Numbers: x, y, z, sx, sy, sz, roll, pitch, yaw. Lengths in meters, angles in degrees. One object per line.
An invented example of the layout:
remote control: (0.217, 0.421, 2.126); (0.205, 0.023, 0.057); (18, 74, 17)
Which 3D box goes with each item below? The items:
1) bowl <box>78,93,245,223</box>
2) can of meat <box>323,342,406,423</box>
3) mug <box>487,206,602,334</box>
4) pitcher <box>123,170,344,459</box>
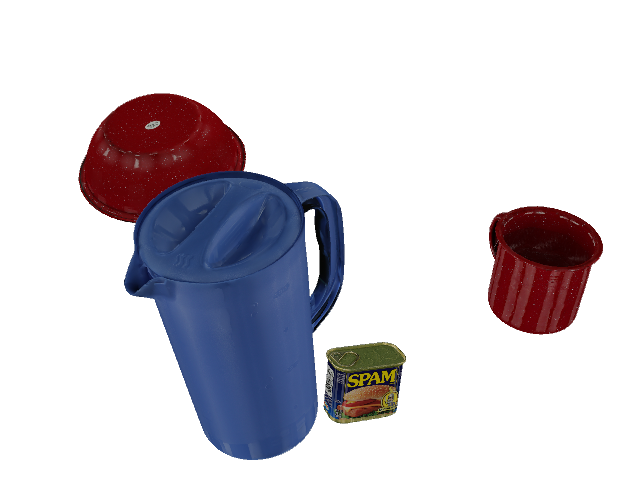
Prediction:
bowl: (-0.153, -0.090, 1.004); (0.162, 0.162, 0.055); (-3, -45, 3)
can of meat: (0.056, 0.186, 1.393); (0.102, 0.084, 0.057); (-5, 25, -22)
mug: (0.188, 0.022, 0.954); (0.093, 0.081, 0.117); (-17, 42, -27)
pitcher: (-0.058, 0.067, 0.897); (0.149, 0.243, 0.145); (2, 43, 11)
